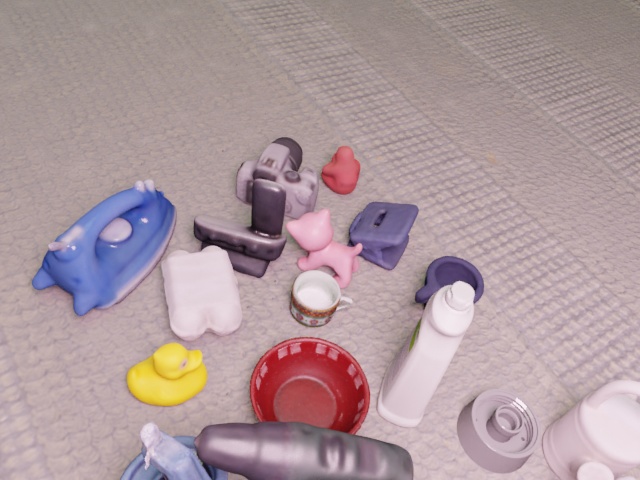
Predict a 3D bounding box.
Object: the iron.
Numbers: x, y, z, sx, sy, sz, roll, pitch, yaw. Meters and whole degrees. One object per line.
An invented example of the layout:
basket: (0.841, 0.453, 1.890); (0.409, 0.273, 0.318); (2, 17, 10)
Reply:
iron: (-0.302, -0.018, 0.853); (0.118, 0.141, 0.259); (28, 50, 11)

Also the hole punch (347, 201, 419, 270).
hole punch: (0.105, -0.019, 0.978); (0.101, 0.091, 0.109); (25, 49, 9)

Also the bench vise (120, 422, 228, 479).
bench vise: (-0.121, 0.266, 0.600); (0.207, 0.220, 0.121); (17, 49, 2)

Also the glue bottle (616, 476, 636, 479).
glue bottle: (0.370, 0.323, 0.693); (0.037, 0.173, 0.078); (-6, 52, -17)

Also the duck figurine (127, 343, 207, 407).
duck figurine: (-0.201, 0.169, 0.754); (0.105, 0.086, 0.077); (-4, 51, -16)

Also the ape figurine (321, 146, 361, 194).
ape figurine: (0.043, -0.137, 1.064); (0.078, 0.092, 0.076); (-1, 50, -13)

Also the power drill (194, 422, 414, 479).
power drill: (-0.023, 0.265, 0.631); (0.230, 0.208, 0.075); (6, 49, -8)

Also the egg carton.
egg carton: (-0.174, 0.077, 0.849); (0.107, 0.069, 0.150); (-8, 52, -18)

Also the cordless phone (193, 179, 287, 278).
cordless phone: (-0.119, -0.039, 0.883); (0.147, 0.185, 0.094); (12, 49, -2)

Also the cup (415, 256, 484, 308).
cup: (0.190, 0.091, 0.901); (0.118, 0.095, 0.091); (-19, 56, -26)

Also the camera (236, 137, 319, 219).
camera: (-0.062, -0.125, 1.025); (0.143, 0.101, 0.137); (19, 49, 4)

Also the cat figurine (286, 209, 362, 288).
cat figurine: (0.008, 0.003, 0.920); (0.127, 0.118, 0.067); (23, 49, 8)

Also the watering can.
watering can: (0.377, 0.252, 0.740); (0.101, 0.194, 0.173); (19, 49, 4)
